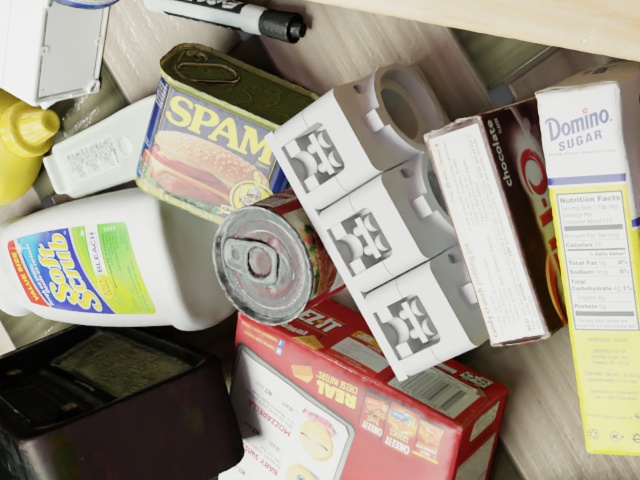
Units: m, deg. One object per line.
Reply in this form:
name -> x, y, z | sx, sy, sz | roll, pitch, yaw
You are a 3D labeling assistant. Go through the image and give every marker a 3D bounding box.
marker -> -0.060, -0.141, 0.663 | 0.121, 0.020, 0.020 | 19, 116, 30

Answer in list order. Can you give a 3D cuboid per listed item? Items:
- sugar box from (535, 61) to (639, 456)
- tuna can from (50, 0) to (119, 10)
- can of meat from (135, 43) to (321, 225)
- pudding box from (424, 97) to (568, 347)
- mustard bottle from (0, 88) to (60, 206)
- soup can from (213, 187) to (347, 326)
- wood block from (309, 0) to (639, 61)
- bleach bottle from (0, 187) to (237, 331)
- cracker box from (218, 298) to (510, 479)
sugar box -> 0.150, 0.005, 0.513 | 0.048, 0.093, 0.176 | -5, 102, 35
tuna can -> -0.158, -0.186, 0.678 | 0.086, 0.085, 0.034 | 47, 129, 14
can of meat -> -0.057, -0.060, 0.653 | 0.102, 0.057, 0.084 | 24, 124, 2
pudding box -> 0.104, -0.012, 0.540 | 0.039, 0.089, 0.113 | -19, 92, 38
mustard bottle -> -0.265, -0.070, 0.815 | 0.192, 0.058, 0.096 | -11, 95, 39
soup can -> -0.004, 0.001, 0.619 | 0.069, 0.102, 0.068 | 13, 113, 32
wood block -> 0.077, -0.145, 0.478 | 0.206, 0.090, 0.090 | 13, 116, 12
bleach bottle -> -0.172, 0.023, 0.778 | 0.251, 0.067, 0.102 | -10, 100, 41
cracker box -> 0.018, 0.157, 0.678 | 0.164, 0.071, 0.214 | 24, 120, 30
